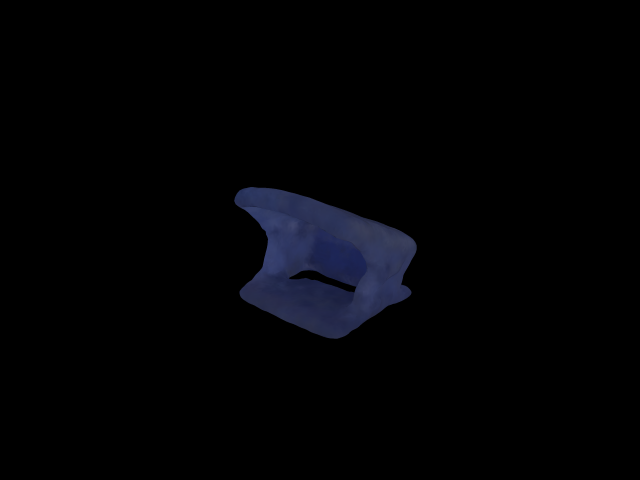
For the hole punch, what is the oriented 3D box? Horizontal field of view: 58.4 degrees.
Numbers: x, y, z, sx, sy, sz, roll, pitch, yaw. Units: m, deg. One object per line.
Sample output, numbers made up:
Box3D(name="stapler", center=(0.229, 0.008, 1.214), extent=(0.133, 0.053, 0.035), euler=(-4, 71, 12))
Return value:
Box3D(name="hole punch", center=(0.004, 0.001, 0.400), extent=(0.108, 0.091, 0.101), euler=(17, 28, 37))
